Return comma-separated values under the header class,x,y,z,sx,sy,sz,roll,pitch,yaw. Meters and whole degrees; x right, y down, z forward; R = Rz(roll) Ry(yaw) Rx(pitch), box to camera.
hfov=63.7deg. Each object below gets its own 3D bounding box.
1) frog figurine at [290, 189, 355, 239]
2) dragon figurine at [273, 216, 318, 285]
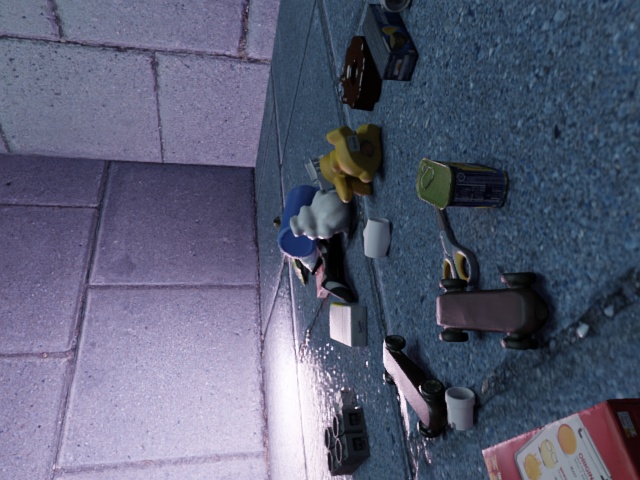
class,x,y,z,sx,sy,sz,roll,pitch,yaw
frog figurine,0.004,-0.067,1.327,0.120,0.159,0.140,121,148,-63
dragon figurine,-0.065,0.054,1.819,0.419,0.122,0.237,-114,10,-49
